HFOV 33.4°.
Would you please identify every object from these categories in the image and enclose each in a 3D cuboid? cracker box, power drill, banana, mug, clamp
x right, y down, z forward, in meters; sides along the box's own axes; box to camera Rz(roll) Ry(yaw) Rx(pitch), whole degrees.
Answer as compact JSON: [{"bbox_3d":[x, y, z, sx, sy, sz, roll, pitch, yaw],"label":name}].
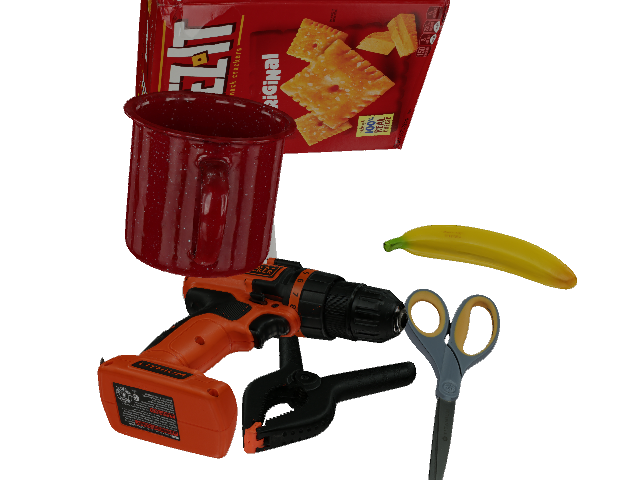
[{"bbox_3d":[-0.026,-0.138,0.802,0.213,0.072,0.164,-4,-35,-15],"label":"cracker box"},{"bbox_3d":[-0.051,0.076,0.759,0.185,0.057,0.187,7,28,27],"label":"power drill"},{"bbox_3d":[0.168,0.015,1.104,0.198,0.037,0.069,10,35,17],"label":"banana"},{"bbox_3d":[-0.062,-0.026,0.576,0.093,0.081,0.117,3,22,-14],"label":"mug"},{"bbox_3d":[-0.006,0.153,1.084,0.165,0.036,0.209,14,30,20],"label":"clamp"}]

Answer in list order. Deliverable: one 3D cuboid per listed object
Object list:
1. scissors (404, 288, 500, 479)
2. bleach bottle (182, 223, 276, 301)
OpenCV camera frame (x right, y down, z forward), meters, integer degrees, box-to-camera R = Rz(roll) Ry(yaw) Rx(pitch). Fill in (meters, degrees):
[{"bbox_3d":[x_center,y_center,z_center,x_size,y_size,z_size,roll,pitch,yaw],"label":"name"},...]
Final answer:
[{"bbox_3d":[0.093,0.114,0.905,0.096,0.201,0.016,26,-38,10],"label":"scissors"},{"bbox_3d":[-0.086,-0.043,0.959,0.067,0.251,0.103,-24,38,-34],"label":"bleach bottle"}]
